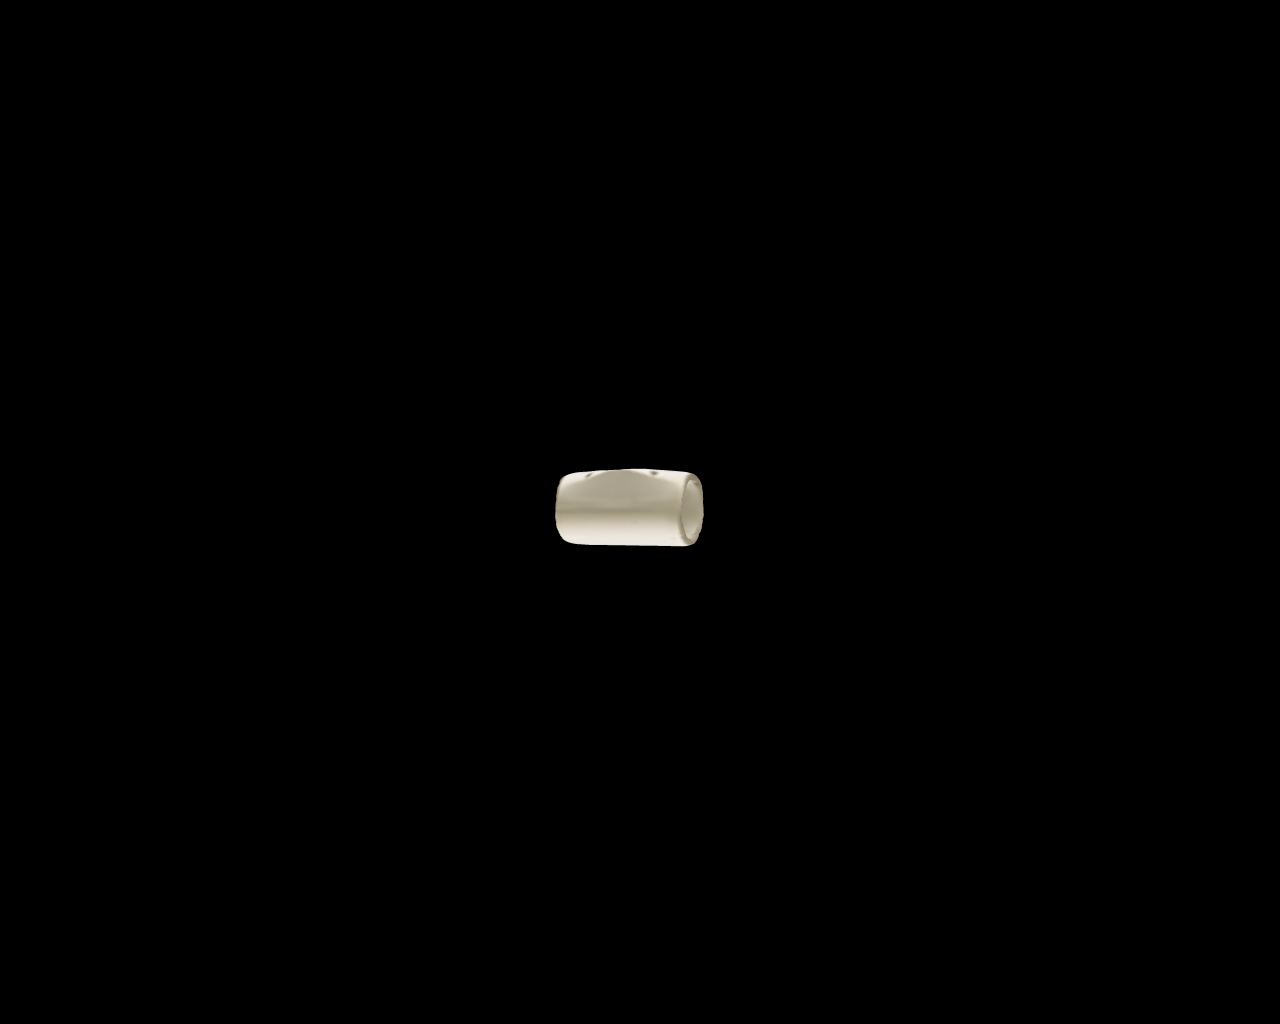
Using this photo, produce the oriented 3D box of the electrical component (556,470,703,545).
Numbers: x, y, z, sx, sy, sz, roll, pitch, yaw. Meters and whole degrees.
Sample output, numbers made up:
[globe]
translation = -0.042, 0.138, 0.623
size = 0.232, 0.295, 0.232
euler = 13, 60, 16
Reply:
[electrical component]
translation = 0.001, -0.003, 0.650
size = 0.077, 0.043, 0.079
euler = 0, 0, 21
